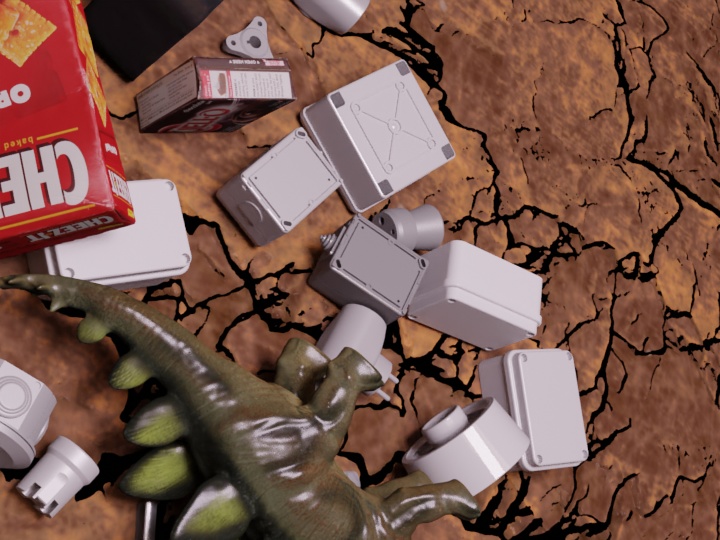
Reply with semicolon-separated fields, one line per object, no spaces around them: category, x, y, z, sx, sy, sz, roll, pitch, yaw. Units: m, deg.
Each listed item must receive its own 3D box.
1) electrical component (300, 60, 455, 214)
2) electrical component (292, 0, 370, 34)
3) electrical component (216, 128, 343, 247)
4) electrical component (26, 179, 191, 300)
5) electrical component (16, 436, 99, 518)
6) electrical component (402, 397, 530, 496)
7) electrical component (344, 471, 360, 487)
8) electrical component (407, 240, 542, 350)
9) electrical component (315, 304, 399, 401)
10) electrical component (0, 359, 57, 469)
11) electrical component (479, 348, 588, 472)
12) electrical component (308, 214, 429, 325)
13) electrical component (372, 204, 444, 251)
electrical component;0.017;-0.125;1.001;0.109;0.056;0.108;-32;95;-37
electrical component;-0.027;-0.278;1.024;0.077;0.044;0.079;37;58;-20
electrical component;-0.067;-0.073;0.925;0.061;0.061;0.096;52;55;-10
electrical component;-0.194;-0.025;0.826;0.113;0.057;0.078;-9;81;-36
electrical component;-0.217;0.149;0.770;0.040;0.040;0.046;48;62;-14
electrical component;0.086;0.153;0.939;0.108;0.108;0.060;-36;92;-36
electrical component;-0.016;0.199;0.897;0.035;0.035;0.061;4;76;-34
electrical component;0.107;0.026;1.006;0.113;0.078;0.057;23;61;-27
electrical component;0.001;0.083;0.937;0.079;0.043;0.077;40;58;-19
electrical component;-0.253;0.098;0.736;0.080;0.080;0.051;36;54;-21
electrical component;0.166;0.134;1.027;0.078;0.057;0.113;1;76;-34
electrical component;0.000;0.000;0.954;0.096;0.061;0.061;34;60;-13
electrical component;0.044;-0.037;1.001;0.055;0.045;0.045;-9;81;-36
